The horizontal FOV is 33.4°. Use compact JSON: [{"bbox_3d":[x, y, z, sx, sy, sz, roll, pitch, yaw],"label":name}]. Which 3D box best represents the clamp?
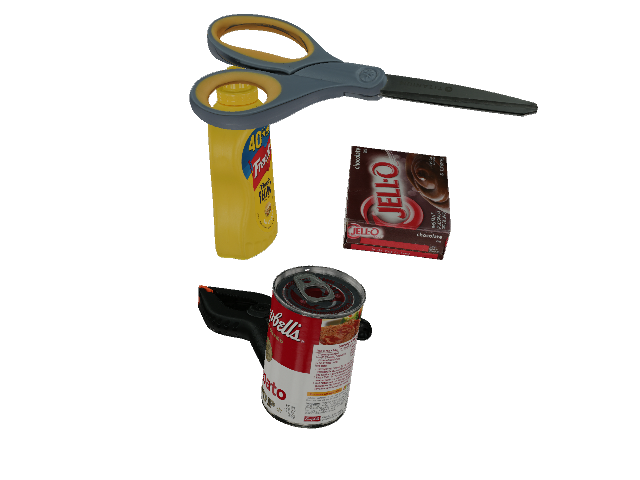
[{"bbox_3d":[-0.069,0.097,1.211,0.210,0.036,0.164,16,22,30],"label":"clamp"}]

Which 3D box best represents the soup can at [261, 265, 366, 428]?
[{"bbox_3d":[-0.007,0.079,0.791,0.068,0.102,0.068,6,29,-3],"label":"soup can"}]

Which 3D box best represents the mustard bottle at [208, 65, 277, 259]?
[{"bbox_3d":[-0.081,-0.084,1.090,0.058,0.192,0.096,7,27,19],"label":"mustard bottle"}]

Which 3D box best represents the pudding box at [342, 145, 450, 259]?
[{"bbox_3d":[0.067,-0.035,0.954,0.090,0.039,0.113,7,39,-2],"label":"pudding box"}]

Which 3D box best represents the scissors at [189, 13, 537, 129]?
[{"bbox_3d":[0.011,-0.080,0.608,0.202,0.096,0.016,24,-31,22],"label":"scissors"}]
